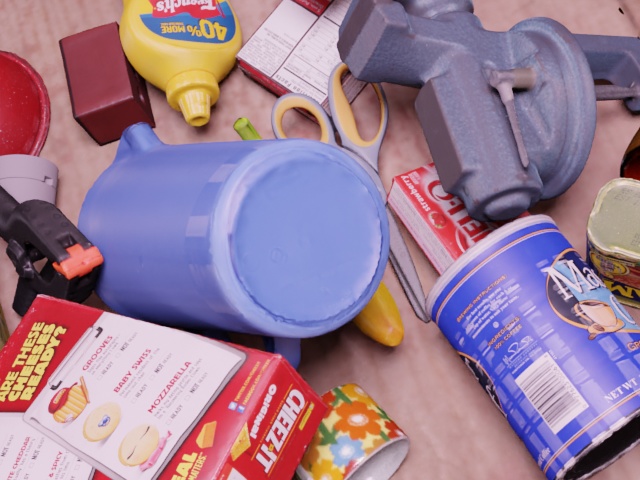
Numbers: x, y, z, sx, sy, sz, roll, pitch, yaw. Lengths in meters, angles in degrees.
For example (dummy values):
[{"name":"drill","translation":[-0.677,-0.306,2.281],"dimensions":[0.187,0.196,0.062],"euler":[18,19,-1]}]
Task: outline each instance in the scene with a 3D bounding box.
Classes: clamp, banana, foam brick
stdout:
[{"name":"clamp","translation":[-0.204,-0.001,0.746],"dimensions":[0.039,0.172,0.120],"euler":[-37,106,-31]},{"name":"banana","translation":[-0.002,0.001,0.756],"dimensions":[0.037,0.069,0.198],"euler":[-40,72,8]},{"name":"foam brick","translation":[-0.171,-0.126,0.859],"dimensions":[0.051,0.053,0.078],"euler":[-19,66,6]}]

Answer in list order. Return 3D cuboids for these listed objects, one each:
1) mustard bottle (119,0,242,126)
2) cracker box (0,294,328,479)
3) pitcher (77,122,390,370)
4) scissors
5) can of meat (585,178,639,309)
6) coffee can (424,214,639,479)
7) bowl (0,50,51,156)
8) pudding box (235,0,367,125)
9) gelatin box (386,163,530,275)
[{"name":"mustard bottle","translation":[-0.113,-0.175,0.850],"dimensions":[0.096,0.058,0.191],"euler":[0,63,-28]},{"name":"cracker box","translation":[-0.124,0.131,0.629],"dimensions":[0.214,0.072,0.164],"euler":[8,59,38]},{"name":"pitcher","translation":[-0.055,0.008,0.670],"dimensions":[0.243,0.149,0.145],"euler":[2,67,64]},{"name":"scissors","translation":[0.019,-0.034,0.771],"dimensions":[0.096,0.016,0.202],"euler":[-7,77,1]},{"name":"can of meat","translation":[0.222,0.008,0.686],"dimensions":[0.102,0.084,0.057],"euler":[17,73,20]},{"name":"coffee can","translation":[0.147,0.069,0.670],"dimensions":[0.103,0.102,0.140],"euler":[-34,64,-1]},{"name":"bowl","translation":[-0.309,-0.102,0.884],"dimensions":[0.162,0.055,0.162],"euler":[-5,68,12]},{"name":"pudding box","translation":[0.003,-0.155,0.834],"dimensions":[0.090,0.039,0.113],"euler":[36,84,21]},{"name":"gelatin box","translation":[0.101,-0.016,0.741],"dimensions":[0.073,0.030,0.089],"euler":[-21,61,-24]}]
